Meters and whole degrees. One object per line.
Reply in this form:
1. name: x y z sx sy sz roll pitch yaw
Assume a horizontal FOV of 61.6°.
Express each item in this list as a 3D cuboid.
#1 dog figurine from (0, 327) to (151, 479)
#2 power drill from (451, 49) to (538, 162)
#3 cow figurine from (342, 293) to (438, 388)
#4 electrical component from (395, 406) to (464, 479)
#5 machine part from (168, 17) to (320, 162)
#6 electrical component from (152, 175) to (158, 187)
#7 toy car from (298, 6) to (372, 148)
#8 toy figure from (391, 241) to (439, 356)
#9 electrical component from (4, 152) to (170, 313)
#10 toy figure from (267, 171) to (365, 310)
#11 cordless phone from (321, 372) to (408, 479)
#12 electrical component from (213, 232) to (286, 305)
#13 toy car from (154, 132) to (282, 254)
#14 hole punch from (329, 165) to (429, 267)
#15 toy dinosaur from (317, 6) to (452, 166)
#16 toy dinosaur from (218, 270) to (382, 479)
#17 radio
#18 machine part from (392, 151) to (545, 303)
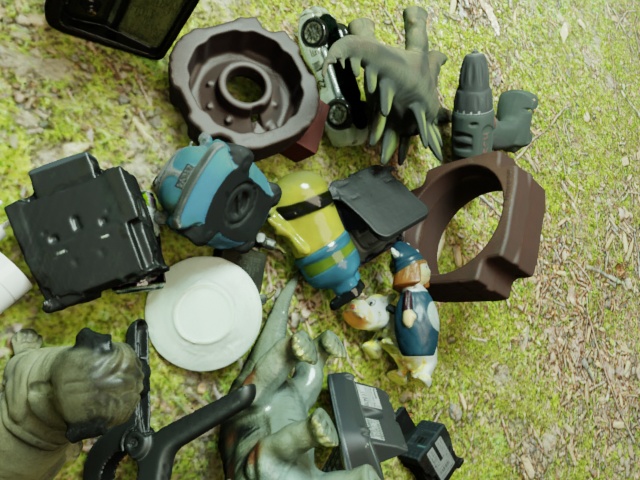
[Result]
1. dog figurine: -0.229 0.156 0.442 0.121 0.191 0.172 26 70 -30
2. power drill: 0.290 -0.202 0.898 0.207 0.086 0.231 -29 126 -47
3. cow figurine: 0.105 0.125 0.760 0.167 0.068 0.098 50 53 -22
4. electrical component: 0.151 0.297 0.779 0.075 0.048 0.119 -34 104 -35
5. machine part: -0.091 -0.177 0.642 0.179 0.056 0.179 4 74 -15
6. electrical component: -0.155 -0.038 0.628 0.094 0.021 0.063 24 70 -31
7. toy car: 0.021 -0.229 0.759 0.073 0.056 0.201 -21 94 -53
8. toy figure: 0.123 0.075 0.709 0.058 0.064 0.154 -2 76 -5
9. electrical component: -0.223 -0.011 0.513 0.115 0.058 0.134 -22 88 -7
10. toy figure: -0.001 -0.003 0.688 0.089 0.082 0.180 -34 96 -5
11. cordless phone: 0.018 0.274 0.666 0.089 0.147 0.184 23 107 -15
12. electrical component: -0.089 0.033 0.649 0.078 0.045 0.102 24 70 -32
13. toy car: -0.117 -0.053 0.574 0.109 0.103 0.161 -61 158 0
14. hole punch: 0.071 -0.035 0.761 0.142 0.092 0.116 -28 68 -33
15. toy dinosaur: 0.108 -0.206 0.729 0.471 0.105 0.198 6 75 -59
16. toy dinosaur: -0.055 0.204 0.574 0.131 0.192 0.405 49 14 -27
17. radio: -0.184 -0.270 0.518 0.131 0.230 0.073 7 75 -31
18. machine part: 0.211 -0.014 0.774 0.087 0.201 0.201 30 66 -31
